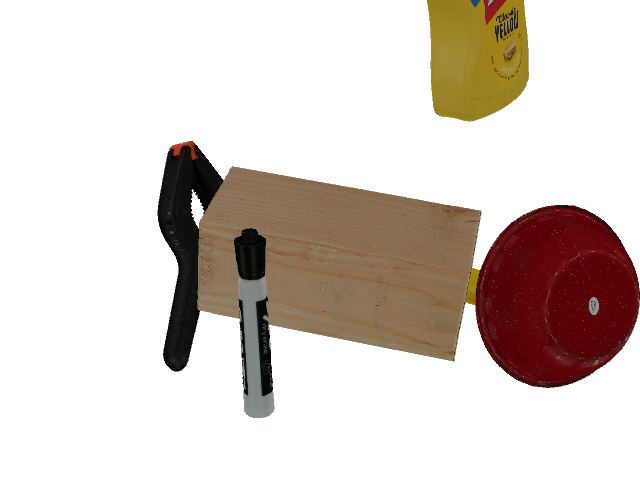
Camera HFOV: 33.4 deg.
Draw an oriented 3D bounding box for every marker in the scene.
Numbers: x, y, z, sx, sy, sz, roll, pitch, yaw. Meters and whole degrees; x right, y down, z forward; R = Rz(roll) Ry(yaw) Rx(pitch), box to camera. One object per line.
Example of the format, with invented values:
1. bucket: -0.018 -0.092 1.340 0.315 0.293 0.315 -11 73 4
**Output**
1. marker: -0.040 0.050 0.640 0.020 0.121 0.020 -1 23 0

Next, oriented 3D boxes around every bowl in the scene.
1. bowl: 0.215 0.052 0.908 0.161 0.162 0.055 0 5 -21

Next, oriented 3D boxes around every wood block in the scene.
1. wood block: 0.015 0.017 0.845 0.206 0.090 0.090 11 34 8

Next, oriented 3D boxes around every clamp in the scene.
1. clamp: -0.103 0.009 1.033 0.036 0.210 0.164 -9 1 38

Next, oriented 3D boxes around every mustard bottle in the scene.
1. mustard bottle: 0.113 -0.190 0.773 0.058 0.191 0.096 18 40 37

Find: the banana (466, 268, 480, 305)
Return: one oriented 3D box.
1. banana: 0.152 0.057 1.100 0.198 0.037 0.069 11 50 24
